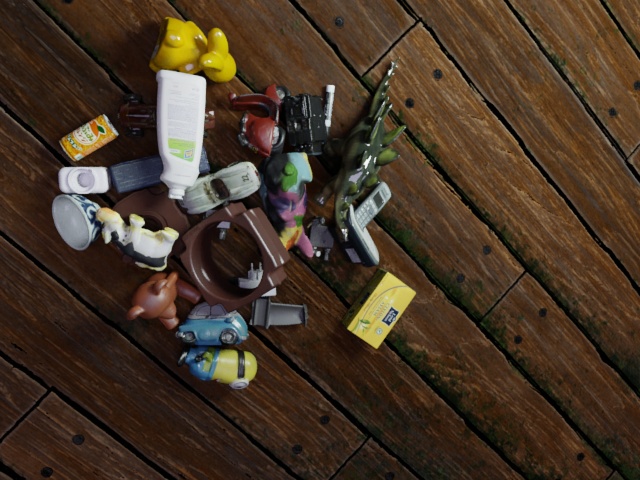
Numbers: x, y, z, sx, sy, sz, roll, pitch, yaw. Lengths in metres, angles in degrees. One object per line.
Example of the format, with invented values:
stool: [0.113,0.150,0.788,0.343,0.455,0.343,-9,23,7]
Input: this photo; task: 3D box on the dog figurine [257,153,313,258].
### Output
dog figurine: [-0.068,-0.065,1.181,0.108,0.191,0.219,-10,84,-18]

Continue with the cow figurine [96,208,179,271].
cow figurine: [-0.388,-0.002,1.111,0.167,0.068,0.098,22,96,-14]

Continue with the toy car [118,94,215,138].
toy car: [-0.328,-0.263,1.153,0.202,0.053,0.089,0,95,-12]

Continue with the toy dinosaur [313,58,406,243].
toy dinosaur: [0.099,-0.205,1.184,0.105,0.198,0.471,27,58,-26]

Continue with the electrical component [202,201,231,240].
electrical component: [-0.234,-0.048,1.219,0.063,0.021,0.094,7,97,-13]

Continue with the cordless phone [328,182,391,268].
cordless phone: [0.122,-0.040,1.278,0.184,0.089,0.146,-46,117,-28]

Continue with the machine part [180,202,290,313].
machine part: [-0.181,0.036,1.151,0.201,0.087,0.201,-31,91,25]

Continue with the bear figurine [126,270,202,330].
bear figurine: [-0.327,0.131,1.133,0.132,0.196,0.120,42,84,-16]

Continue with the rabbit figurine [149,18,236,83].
rabbit figurine: [-0.247,-0.388,1.117,0.173,0.162,0.122,22,80,-32]

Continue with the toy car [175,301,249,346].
toy car: [-0.240,0.185,1.215,0.162,0.109,0.103,2,83,-4]

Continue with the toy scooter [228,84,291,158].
toy scooter: [-0.139,-0.265,1.171,0.135,0.075,0.184,9,69,-11]

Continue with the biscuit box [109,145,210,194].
biscuit box: [-0.344,-0.154,1.159,0.203,0.059,0.062,-15,101,-11]

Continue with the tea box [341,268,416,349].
tea box: [0.141,0.165,1.310,0.098,0.068,0.169,34,88,-14]

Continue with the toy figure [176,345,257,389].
toy figure: [-0.234,0.284,1.235,0.180,0.082,0.089,22,95,-12]

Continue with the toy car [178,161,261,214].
toy car: [-0.223,-0.112,1.162,0.202,0.056,0.073,-18,114,19]

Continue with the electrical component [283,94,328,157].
electrical component: [-0.028,-0.252,1.187,0.058,0.115,0.134,-4,101,22]

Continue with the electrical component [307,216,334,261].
electrical component: [-0.002,-0.005,1.266,0.078,0.045,0.102,13,95,-13]

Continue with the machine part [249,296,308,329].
machine part: [-0.095,0.171,1.273,0.139,0.039,0.084,8,91,-12]

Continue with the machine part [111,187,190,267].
machine part: [-0.375,-0.026,1.173,0.179,0.056,0.179,-2,97,-13]
